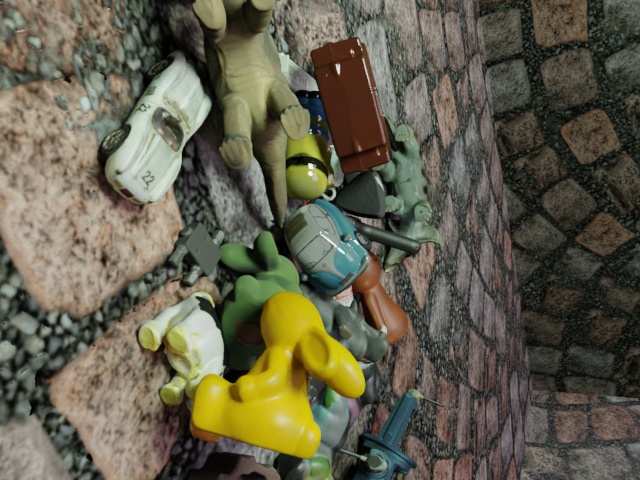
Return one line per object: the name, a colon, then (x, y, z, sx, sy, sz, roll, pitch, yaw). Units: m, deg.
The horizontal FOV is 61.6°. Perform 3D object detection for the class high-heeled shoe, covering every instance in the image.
high-heeled shoe: (0.097, -0.070, 0.990, 0.145, 0.086, 0.249, 35, 16, -32)

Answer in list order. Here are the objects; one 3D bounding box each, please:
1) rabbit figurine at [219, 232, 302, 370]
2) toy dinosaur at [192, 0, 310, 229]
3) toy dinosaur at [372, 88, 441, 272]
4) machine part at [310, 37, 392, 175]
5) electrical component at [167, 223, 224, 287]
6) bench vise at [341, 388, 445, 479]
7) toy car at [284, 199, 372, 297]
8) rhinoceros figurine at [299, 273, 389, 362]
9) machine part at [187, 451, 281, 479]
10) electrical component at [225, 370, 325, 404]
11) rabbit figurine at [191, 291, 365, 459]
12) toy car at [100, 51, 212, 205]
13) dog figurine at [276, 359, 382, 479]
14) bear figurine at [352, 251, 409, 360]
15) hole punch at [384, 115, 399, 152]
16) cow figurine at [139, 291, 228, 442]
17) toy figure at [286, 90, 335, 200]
rabbit figurine: (-0.081, 0.070, 0.735, 0.170, 0.121, 0.159, -75, 144, -64)
toy dinosaur: (-0.081, -0.175, 0.659, 0.199, 0.105, 0.470, -111, -167, -54)
toy dinosaur: (0.197, -0.133, 1.238, 0.192, 0.131, 0.404, 22, 63, -72)
machine part: (0.055, -0.215, 0.872, 0.201, 0.087, 0.201, -68, 141, -75)
electrical component: (-0.152, 0.011, 0.670, 0.063, 0.021, 0.094, 64, 36, -34)
bench vise: (0.130, 0.385, 1.024, 0.240, 0.129, 0.223, -57, 146, -22)
toy car: (-0.002, -0.002, 0.817, 0.102, 0.109, 0.162, 26, 28, -48)
rhinoceros figurine: (0.023, 0.132, 0.853, 0.190, 0.073, 0.112, 36, 22, -3)
machine part: (-0.115, 0.354, 0.666, 0.179, 0.056, 0.179, 9, 80, -60)
electrical component: (-0.062, 0.192, 0.720, 0.134, 0.115, 0.058, -45, 127, -52)
rabbit figurine: (-0.040, 0.136, 0.580, 0.121, 0.163, 0.173, 44, 52, -45)
toy car: (-0.177, -0.130, 0.605, 0.073, 0.056, 0.202, 54, 43, -44)
dog figurine: (0.014, 0.303, 0.850, 0.191, 0.109, 0.219, 6, 86, -46)
bear figurine: (0.078, 0.111, 1.009, 0.195, 0.132, 0.120, 56, 18, -9)
hole punch: (0.091, -0.226, 1.095, 0.142, 0.092, 0.116, 52, 14, -42)
cow figurine: (-0.140, 0.150, 0.636, 0.098, 0.068, 0.167, -51, 131, -59)
toy figure: (-0.026, -0.151, 0.859, 0.089, 0.082, 0.180, 17, 74, -64)
